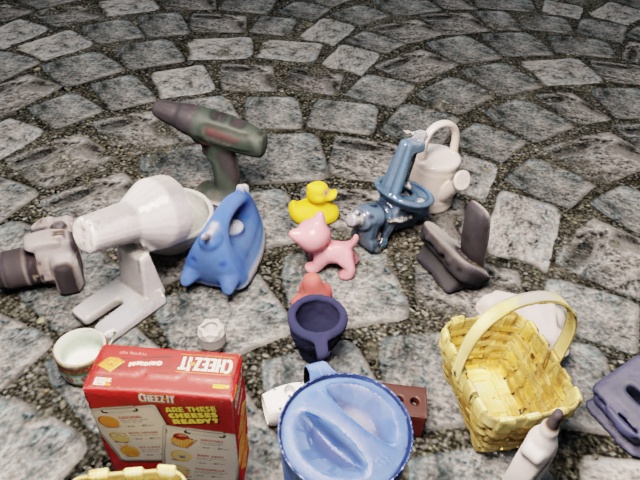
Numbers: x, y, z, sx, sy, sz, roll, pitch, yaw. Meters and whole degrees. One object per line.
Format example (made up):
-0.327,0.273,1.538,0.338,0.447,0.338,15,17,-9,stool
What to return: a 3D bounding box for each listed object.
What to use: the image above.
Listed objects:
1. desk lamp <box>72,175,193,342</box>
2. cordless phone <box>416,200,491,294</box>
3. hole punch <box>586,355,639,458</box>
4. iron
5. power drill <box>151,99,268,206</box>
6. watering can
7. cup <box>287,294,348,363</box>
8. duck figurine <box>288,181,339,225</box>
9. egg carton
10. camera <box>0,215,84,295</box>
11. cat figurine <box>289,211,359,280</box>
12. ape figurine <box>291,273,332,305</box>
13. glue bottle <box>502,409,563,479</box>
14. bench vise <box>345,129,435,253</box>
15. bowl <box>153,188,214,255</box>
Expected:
-0.303,0.020,0.923,0.117,0.214,0.204,26,46,24,desk lamp
0.247,-0.011,1.021,0.094,0.185,0.147,-19,46,-24,cordless phone
0.458,0.236,0.822,0.101,0.091,0.108,-16,44,-21,hole punch
-0.162,-0.025,1.040,0.118,0.141,0.258,11,41,8,iron
-0.219,-0.173,1.156,0.229,0.208,0.075,9,41,6,power drill
0.245,-0.154,1.180,0.172,0.194,0.101,33,49,30,watering can
-0.003,0.155,0.879,0.092,0.095,0.117,-3,41,-7,cup
-0.011,-0.080,1.158,0.104,0.086,0.077,-2,41,-7,duck figurine
0.328,0.143,0.937,0.150,0.069,0.107,11,41,8,egg carton
-0.489,0.024,0.990,0.137,0.101,0.143,-13,43,-18,camera
0.010,0.004,1.038,0.127,0.118,0.067,8,41,5,cat figurine
-0.012,0.091,0.955,0.078,0.092,0.076,-11,43,-17,ape figurine
0.270,0.264,0.713,0.078,0.173,0.037,-32,51,-34,glue bottle
0.145,-0.088,1.076,0.121,0.220,0.208,24,45,22,bench vise
-0.282,-0.024,1.082,0.167,0.075,0.167,2,41,-2,bowl
